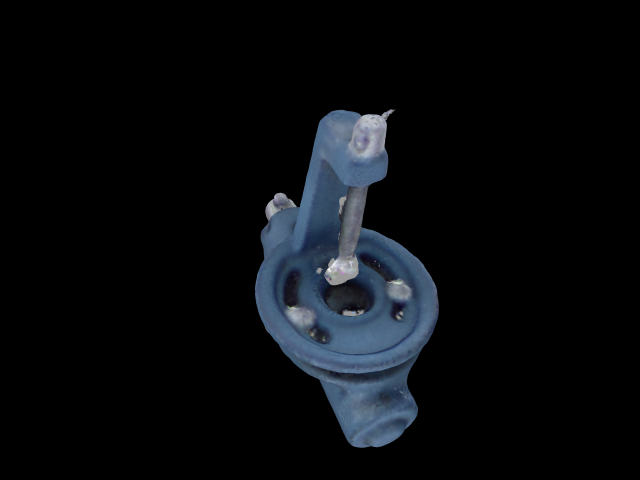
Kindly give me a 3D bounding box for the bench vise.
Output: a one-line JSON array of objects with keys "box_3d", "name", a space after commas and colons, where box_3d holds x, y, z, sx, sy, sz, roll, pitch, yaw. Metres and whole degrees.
[{"box_3d": [-0.006, 0.005, 0.393, 0.122, 0.220, 0.206, -24, 38, -34], "name": "bench vise"}]
